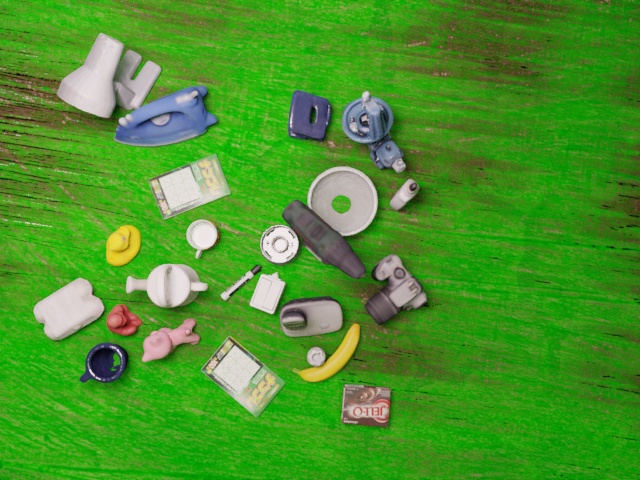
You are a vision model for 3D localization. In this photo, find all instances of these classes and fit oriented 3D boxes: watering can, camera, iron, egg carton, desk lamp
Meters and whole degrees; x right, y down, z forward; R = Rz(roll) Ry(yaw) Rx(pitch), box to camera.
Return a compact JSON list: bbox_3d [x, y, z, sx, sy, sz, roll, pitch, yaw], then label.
[{"bbox_3d":[-0.349,0.107,1.305,0.173,0.194,0.101,-20,87,-2],"label":"watering can"},{"bbox_3d":[0.165,0.126,1.356,0.137,0.101,0.143,-38,87,-3],"label":"camera"},{"bbox_3d":[-0.385,-0.293,1.357,0.258,0.141,0.119,-20,87,-2],"label":"iron"},{"bbox_3d":[-0.595,0.166,1.361,0.150,0.069,0.107,-33,87,-2],"label":"egg carton"},{"bbox_3d":[-0.487,-0.373,1.325,0.118,0.213,0.203,29,87,2],"label":"desk lamp"}]

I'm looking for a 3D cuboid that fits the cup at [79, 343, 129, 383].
[{"bbox_3d":[-0.498,0.291,1.342,0.118,0.095,0.092,-37,87,-3],"label":"cup"}]

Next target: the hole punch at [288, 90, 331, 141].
[{"bbox_3d":[-0.025,-0.301,1.386,0.101,0.091,0.109,8,86,0],"label":"hole punch"}]

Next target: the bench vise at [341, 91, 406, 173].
[{"bbox_3d":[0.140,-0.261,1.321,0.207,0.219,0.121,37,87,2],"label":"bench vise"}]

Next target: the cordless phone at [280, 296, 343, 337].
[{"bbox_3d":[-0.021,0.179,1.309,0.147,0.185,0.094,-10,86,-1],"label":"cordless phone"}]

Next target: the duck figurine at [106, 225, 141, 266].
[{"bbox_3d":[-0.478,0.012,1.364,0.077,0.086,0.104,27,87,1],"label":"duck figurine"}]

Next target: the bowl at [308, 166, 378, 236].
[{"bbox_3d":[0.054,-0.089,1.382,0.167,0.074,0.167,0,86,-1],"label":"bowl"}]

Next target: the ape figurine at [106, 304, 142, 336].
[{"bbox_3d":[-0.472,0.191,1.350,0.076,0.092,0.078,-10,86,-1],"label":"ape figurine"}]

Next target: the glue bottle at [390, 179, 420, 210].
[{"bbox_3d":[0.205,-0.113,1.336,0.037,0.173,0.078,39,87,2],"label":"glue bottle"}]

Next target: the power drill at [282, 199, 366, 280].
[{"bbox_3d":[0.012,0.005,1.309,0.229,0.208,0.075,42,87,2],"label":"power drill"}]

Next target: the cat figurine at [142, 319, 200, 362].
[{"bbox_3d":[-0.354,0.235,1.335,0.128,0.117,0.067,-22,87,-2],"label":"cat figurine"}]
